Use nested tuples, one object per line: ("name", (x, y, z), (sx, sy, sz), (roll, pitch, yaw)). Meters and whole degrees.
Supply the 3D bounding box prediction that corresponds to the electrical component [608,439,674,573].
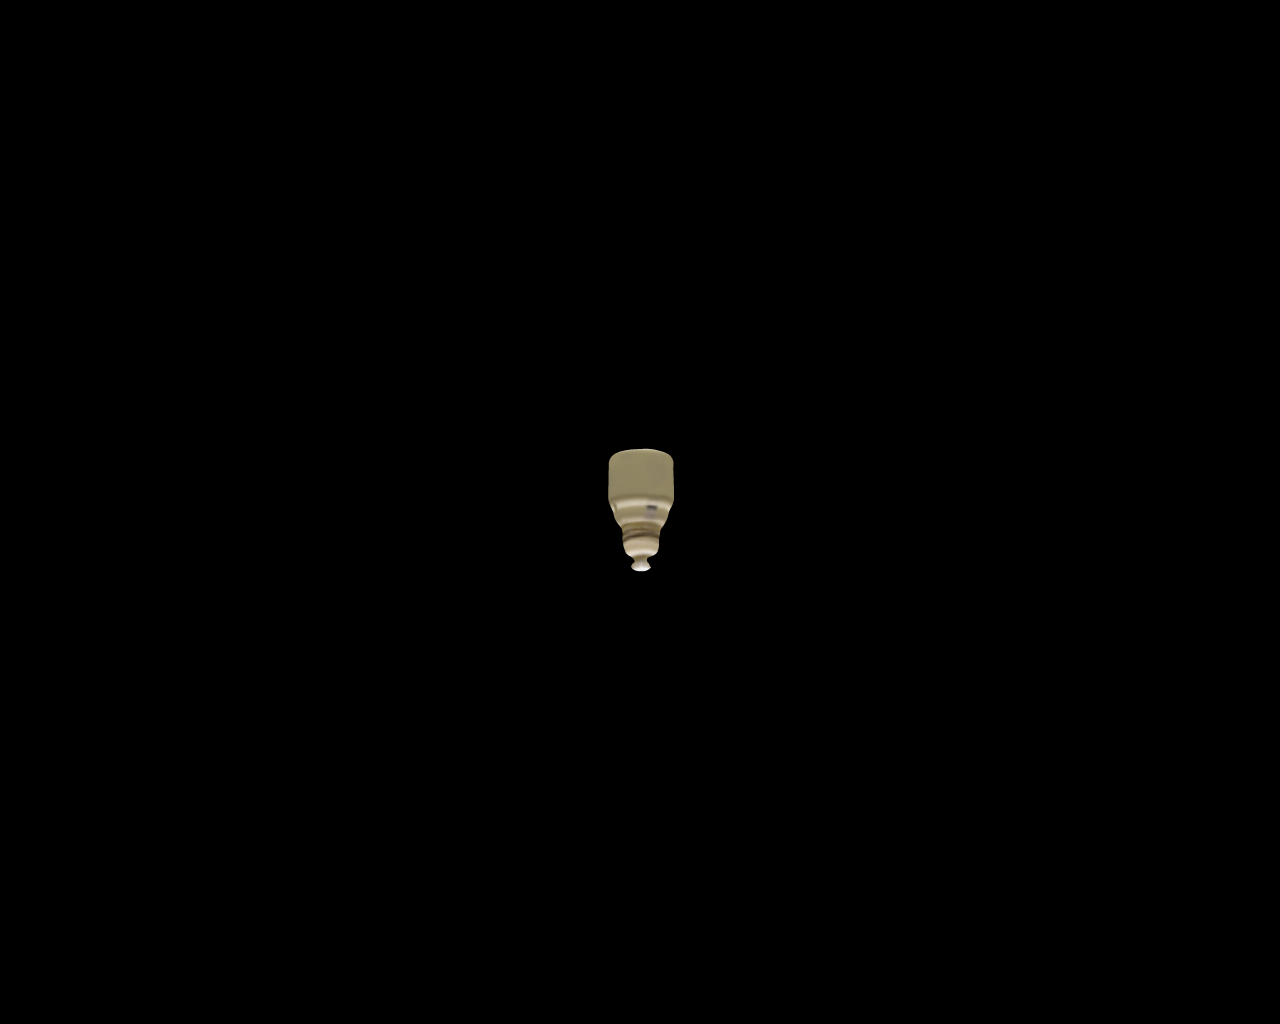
("electrical component", (0.001, -0.003, 0.650), (0.040, 0.078, 0.040), (0, -13, 0))
